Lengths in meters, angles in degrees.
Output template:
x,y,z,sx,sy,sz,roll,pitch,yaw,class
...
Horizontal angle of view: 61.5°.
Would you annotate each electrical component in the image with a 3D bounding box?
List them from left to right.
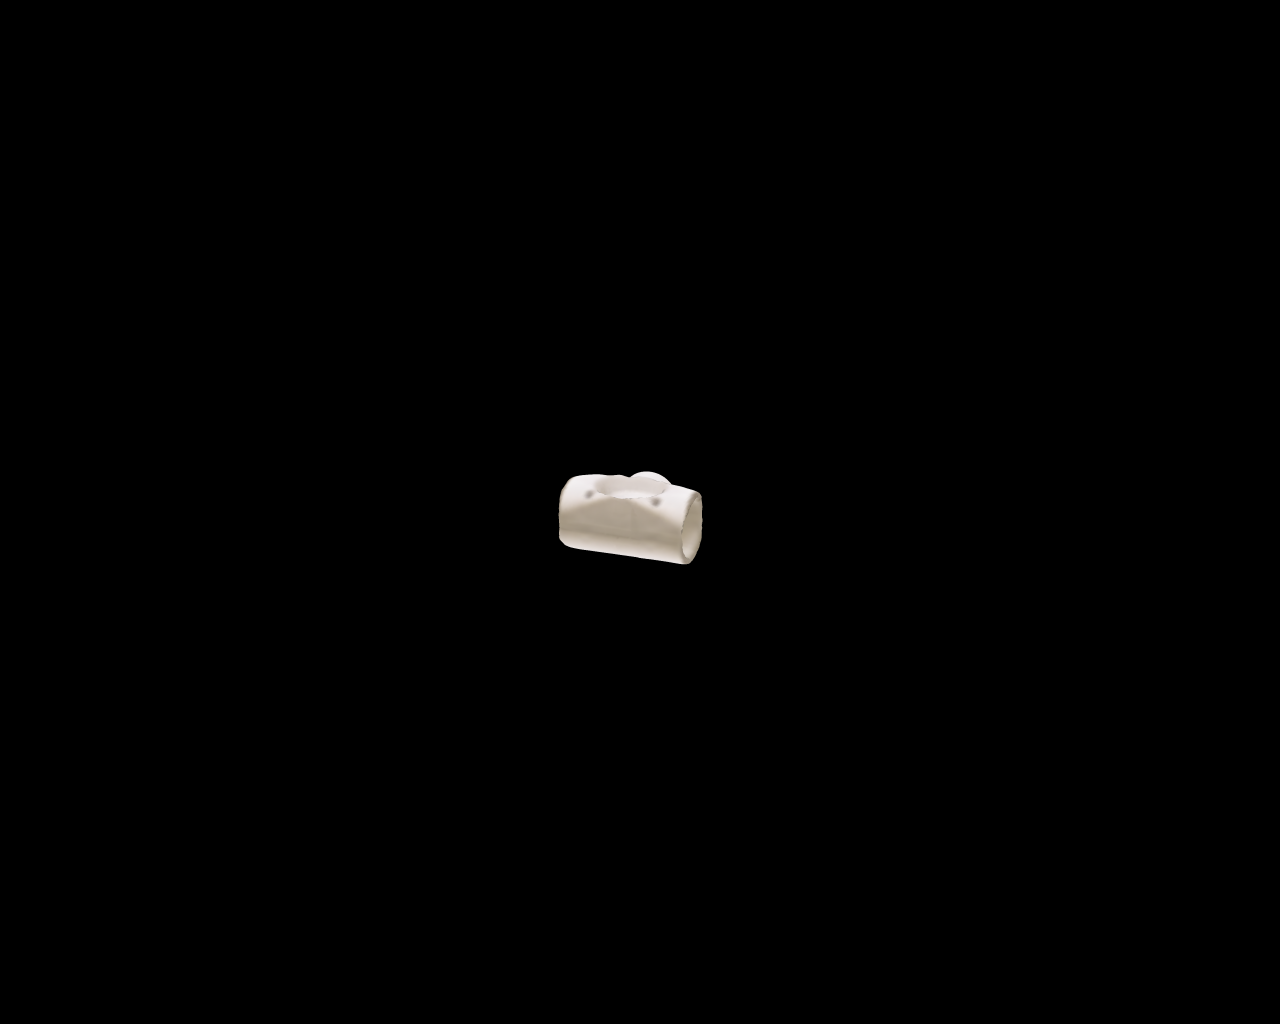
x,y,z,sx,sy,sz,roll,pitch,yaw,class
0.001,-0.003,0.650,0.077,0.044,0.079,8,24,18,electrical component
